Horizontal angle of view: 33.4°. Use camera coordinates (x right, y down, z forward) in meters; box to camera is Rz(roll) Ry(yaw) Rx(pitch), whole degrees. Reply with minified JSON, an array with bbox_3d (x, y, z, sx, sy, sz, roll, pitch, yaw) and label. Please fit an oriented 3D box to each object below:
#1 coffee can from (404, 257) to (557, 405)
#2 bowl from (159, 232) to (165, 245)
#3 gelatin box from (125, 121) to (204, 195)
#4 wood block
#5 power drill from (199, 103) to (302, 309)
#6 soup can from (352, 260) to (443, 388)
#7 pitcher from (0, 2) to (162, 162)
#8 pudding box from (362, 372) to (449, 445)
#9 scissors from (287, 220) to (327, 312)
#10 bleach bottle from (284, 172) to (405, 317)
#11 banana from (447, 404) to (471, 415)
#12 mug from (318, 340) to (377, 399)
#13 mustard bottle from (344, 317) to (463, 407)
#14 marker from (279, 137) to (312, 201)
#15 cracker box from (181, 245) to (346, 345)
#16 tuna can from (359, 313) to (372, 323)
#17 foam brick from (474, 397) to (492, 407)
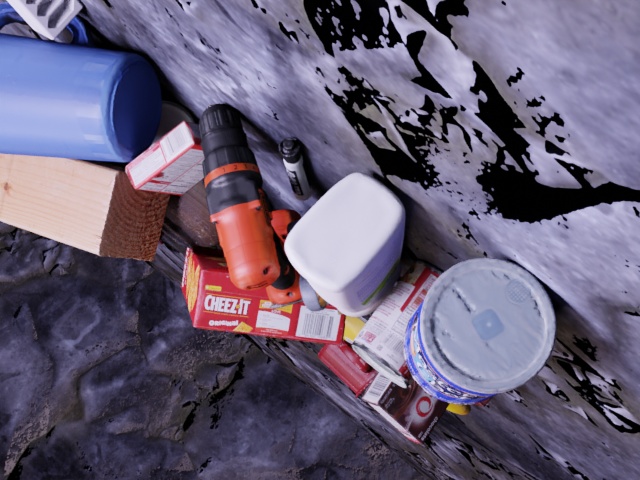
[{"bbox_3d":[0.125,0.078,0.865,0.103,0.102,0.140,38,169,7],"label":"coffee can"},{"bbox_3d":[-0.260,-0.069,1.502,0.162,0.055,0.162,45,173,7],"label":"bowl"},{"bbox_3d":[-0.137,-0.081,1.062,0.073,0.089,0.030,3,-122,-57],"label":"gelatin box"},{"bbox_3d":[-0.273,-0.048,1.164,0.206,0.091,0.090,17,-176,33],"label":"wood block"},{"bbox_3d":[-0.061,-0.022,1.033,0.187,0.057,0.184,48,-153,-66],"label":"power drill"},{"bbox_3d":[0.086,0.079,0.999,0.068,0.102,0.068,37,170,8],"label":"soup can"},{"bbox_3d":[-0.286,-0.155,1.094,0.243,0.144,0.149,9,115,23],"label":"pitcher"},{"bbox_3d":[0.114,0.165,1.237,0.090,0.113,0.039,44,165,-27],"label":"pudding box"},{"bbox_3d":[-0.007,0.001,1.064,0.201,0.016,0.096,-83,-24,-64],"label":"scissors"},{"bbox_3d":[0.031,0.026,0.961,0.068,0.102,0.251,41,170,15],"label":"bleach bottle"},{"bbox_3d":[0.133,0.171,1.415,0.197,0.037,0.069,41,-172,-6],"label":"banana"},{"bbox_3d":[0.050,0.159,1.472,0.081,0.093,0.117,43,-175,7],"label":"mug"},{"bbox_3d":[0.103,0.143,1.325,0.192,0.058,0.096,36,170,16],"label":"mustard bottle"},{"bbox_3d":[-0.022,-0.065,0.986,0.020,0.020,0.121,36,169,15],"label":"marker"},{"bbox_3d":[-0.068,0.053,1.219,0.164,0.072,0.214,8,-172,-12],"label":"cracker box"},{"bbox_3d":[0.051,0.069,1.257,0.086,0.033,0.086,37,169,8],"label":"tuna can"},{"bbox_3d":[0.160,0.142,1.150,0.053,0.051,0.078,41,169,-6],"label":"foam brick"}]
